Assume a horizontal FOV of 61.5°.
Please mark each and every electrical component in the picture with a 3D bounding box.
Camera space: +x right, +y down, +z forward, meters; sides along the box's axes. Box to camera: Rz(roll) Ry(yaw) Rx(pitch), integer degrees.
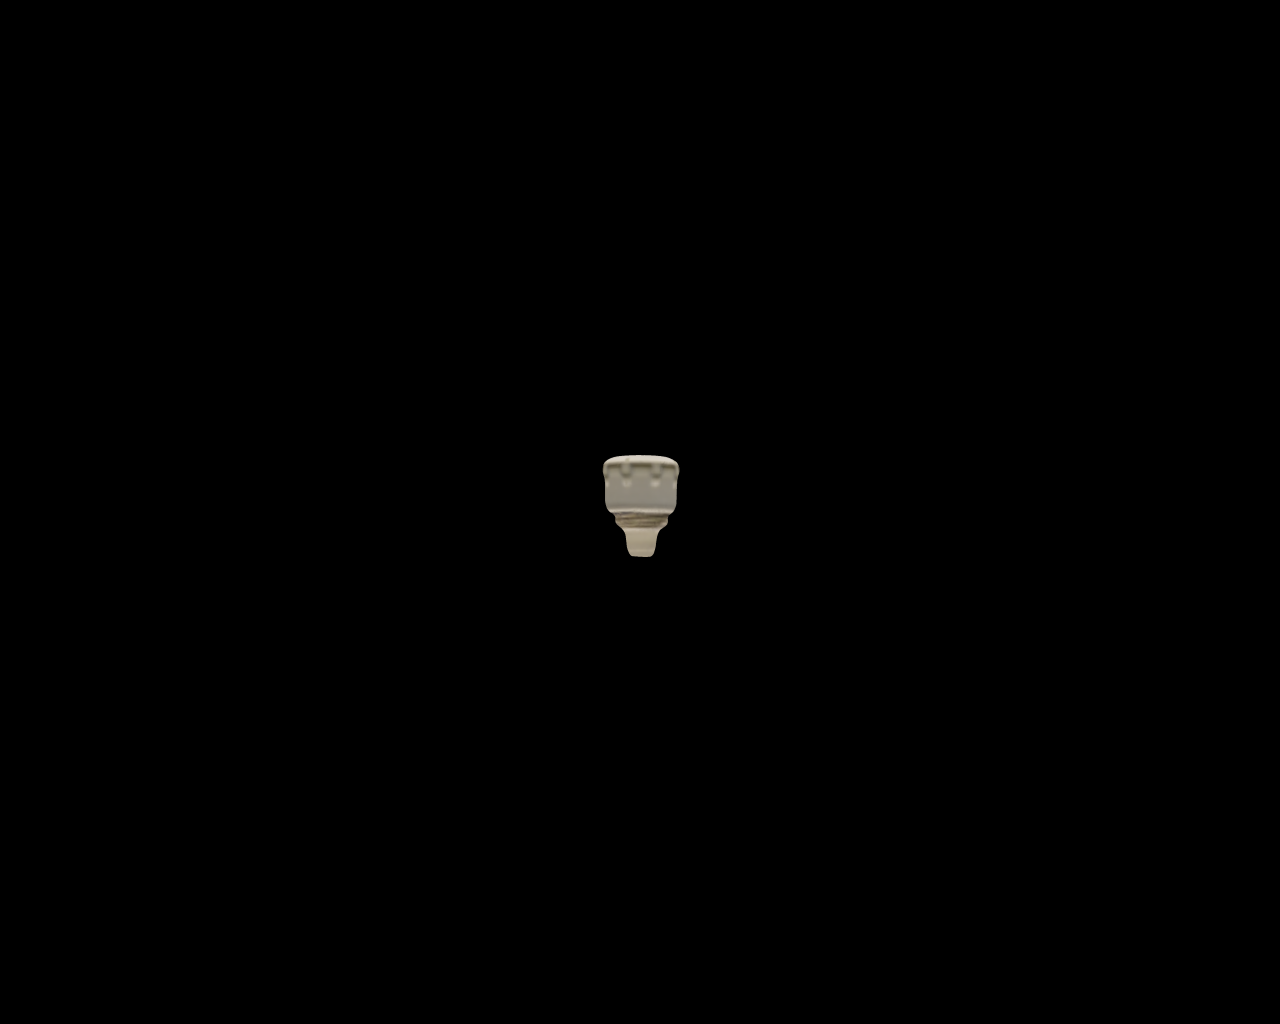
[{"bbox_3d":[0.001,-0.003,0.650,0.048,0.062,0.048,0,-2,0],"label":"electrical component"}]
